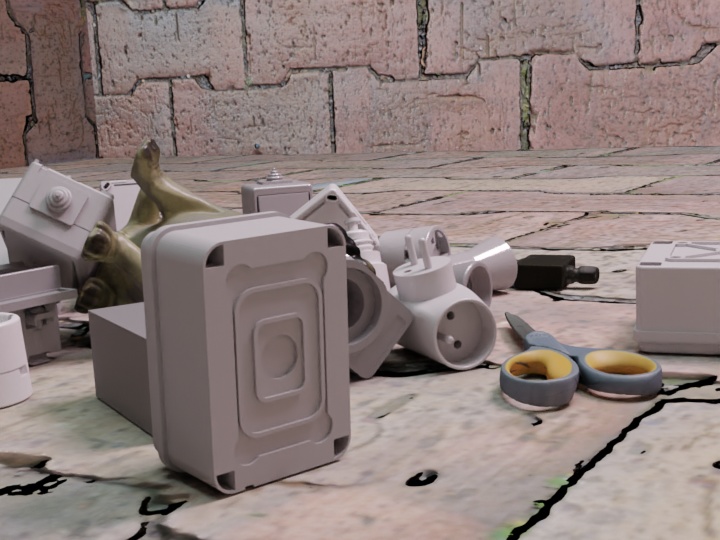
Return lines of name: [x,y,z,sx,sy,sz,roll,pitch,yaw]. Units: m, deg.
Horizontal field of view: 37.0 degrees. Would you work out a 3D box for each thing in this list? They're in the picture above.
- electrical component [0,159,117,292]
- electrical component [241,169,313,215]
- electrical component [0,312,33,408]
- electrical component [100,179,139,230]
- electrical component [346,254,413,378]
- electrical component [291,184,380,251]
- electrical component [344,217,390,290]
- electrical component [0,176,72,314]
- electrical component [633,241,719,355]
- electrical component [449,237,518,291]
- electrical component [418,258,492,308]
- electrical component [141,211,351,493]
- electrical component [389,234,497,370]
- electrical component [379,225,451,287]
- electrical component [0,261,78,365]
electrical component: [-0.212,-0.028,0.751,0.062,0.061,0.096,25,-20,-2]
electrical component: [-0.079,-0.051,1.059,0.062,0.096,0.061,-6,10,-18]
electrical component: [-0.222,0.052,0.627,0.055,0.047,0.055,-3,9,0]
electrical component: [-0.223,-0.036,1.069,0.062,0.096,0.061,-6,-18,-16]
electrical component: [-0.020,0.018,0.635,0.089,0.050,0.056,41,-11,-24]
electrical component: [-0.039,-0.017,0.873,0.096,0.061,0.061,-38,8,5]
electrical component: [0.000,0.000,0.798,0.040,0.078,0.040,-9,-10,-2]
electrical component: [-0.323,-0.013,0.857,0.186,0.060,0.105,-2,48,8]
electrical component: [0.235,0.015,0.684,0.109,0.056,0.109,1,10,20]
electrical component: [0.088,0.002,0.862,0.065,0.044,0.044,-15,15,-34]
electrical component: [0.062,0.014,0.777,0.055,0.045,0.045,3,11,34]
electrical component: [-0.052,0.034,0.487,0.078,0.113,0.057,-11,15,-38]
electrical component: [0.043,0.016,0.667,0.043,0.079,0.077,-20,15,-21]
electrical component: [0.044,-0.009,0.895,0.047,0.055,0.055,-2,9,27]
electrical component: [-0.255,0.035,0.691,0.079,0.063,0.121,4,12,39]
